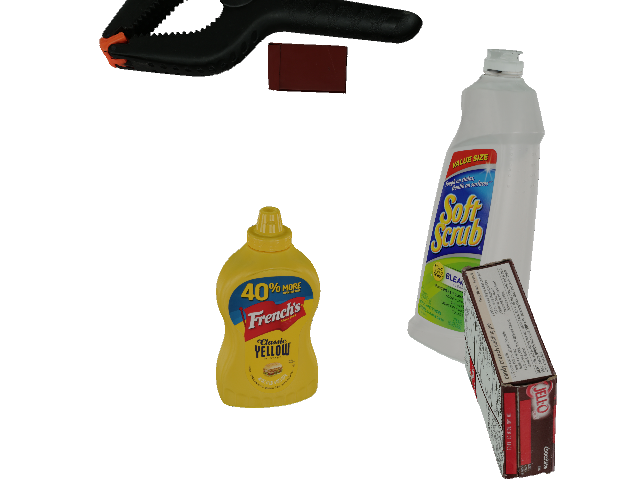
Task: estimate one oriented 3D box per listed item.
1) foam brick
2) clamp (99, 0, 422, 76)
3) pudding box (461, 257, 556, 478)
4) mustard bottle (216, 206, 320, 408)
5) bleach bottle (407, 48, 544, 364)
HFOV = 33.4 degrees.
[{"bbox_3d":[-0.015,-0.188,1.162,0.078,0.051,0.053,0,11,-16],"label":"foam brick"},{"bbox_3d":[-0.046,-0.162,0.725,0.210,0.165,0.036,-31,-19,-5],"label":"clamp"},{"bbox_3d":[0.121,0.082,0.690,0.039,0.090,0.113,-10,39,-3],"label":"pudding box"},{"bbox_3d":[-0.048,0.060,0.992,0.096,0.192,0.058,-3,23,-12],"label":"mustard bottle"},{"bbox_3d":[0.131,-0.030,0.874,0.067,0.251,0.103,-5,16,-32],"label":"bleach bottle"}]
